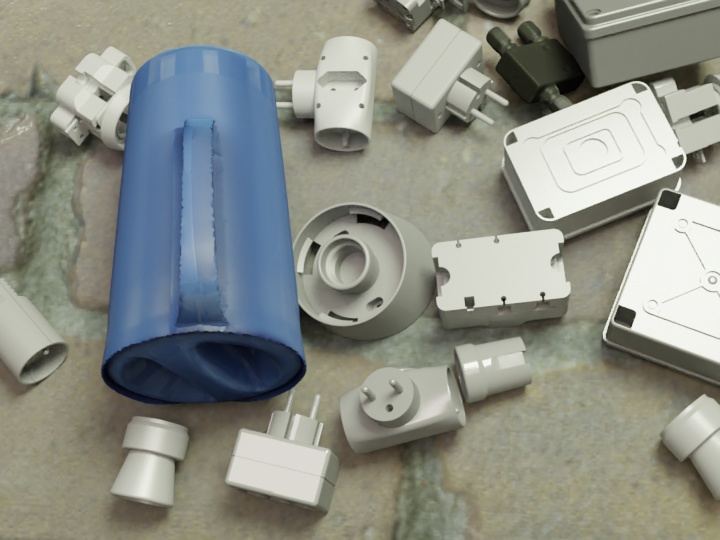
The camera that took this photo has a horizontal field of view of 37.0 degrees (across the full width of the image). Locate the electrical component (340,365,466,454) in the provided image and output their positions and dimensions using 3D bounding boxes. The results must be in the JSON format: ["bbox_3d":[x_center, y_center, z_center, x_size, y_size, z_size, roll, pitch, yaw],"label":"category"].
[{"bbox_3d":[0.024,0.088,0.720,0.077,0.079,0.044,-17,62,12],"label":"electrical component"}]

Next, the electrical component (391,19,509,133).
[{"bbox_3d":[0.074,-0.136,0.810,0.077,0.047,0.065,34,81,16],"label":"electrical component"}]

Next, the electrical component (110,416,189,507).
[{"bbox_3d":[-0.147,0.134,0.753,0.045,0.045,0.055,8,73,11],"label":"electrical component"}]

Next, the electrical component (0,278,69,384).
[{"bbox_3d":[-0.259,0.042,0.802,0.043,0.043,0.081,-43,71,-7],"label":"electrical component"}]

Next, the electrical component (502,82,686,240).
[{"bbox_3d":[0.166,-0.074,0.771,0.113,0.057,0.078,-22,70,1],"label":"electrical component"}]

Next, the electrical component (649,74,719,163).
[{"bbox_3d":[0.245,-0.112,0.775,0.055,0.048,0.066,-20,98,-3],"label":"electrical component"}]

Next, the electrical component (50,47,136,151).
[{"bbox_3d":[-0.195,-0.129,0.843,0.057,0.058,0.078,33,78,20],"label":"electrical component"}]

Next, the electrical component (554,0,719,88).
[{"bbox_3d":[0.204,-0.189,0.780,0.109,0.056,0.108,-14,35,3],"label":"electrical component"}]

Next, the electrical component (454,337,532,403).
[{"bbox_3d":[0.092,0.068,0.744,0.046,0.040,0.040,-13,70,-2],"label":"electrical component"}]

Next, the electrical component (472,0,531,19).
[{"bbox_3d":[0.115,-0.231,0.838,0.066,0.048,0.055,18,67,14],"label":"electrical component"}]

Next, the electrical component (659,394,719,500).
[{"bbox_3d":[0.231,0.115,0.704,0.045,0.045,0.055,-39,70,-6],"label":"electrical component"}]

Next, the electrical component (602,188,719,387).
[{"bbox_3d":[0.235,0.015,0.731,0.109,0.056,0.108,21,76,14],"label":"electrical component"}]

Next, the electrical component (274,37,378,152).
[{"bbox_3d":[-0.028,-0.135,0.827,0.079,0.043,0.077,1,72,10],"label":"electrical component"}]

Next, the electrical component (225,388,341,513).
[{"bbox_3d":[-0.047,0.120,0.742,0.066,0.047,0.076,11,73,12],"label":"electrical component"}]

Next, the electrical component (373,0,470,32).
[{"bbox_3d":[0.045,-0.227,0.849,0.081,0.042,0.063,41,85,19],"label":"electrical component"}]

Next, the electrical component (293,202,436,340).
[{"bbox_3d":[0.000,0.000,0.780,0.099,0.064,0.099,-5,77,20],"label":"electrical component"}]

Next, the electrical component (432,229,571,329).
[{"bbox_3d":[0.099,0.009,0.753,0.089,0.055,0.050,-7,71,6],"label":"electrical component"}]
